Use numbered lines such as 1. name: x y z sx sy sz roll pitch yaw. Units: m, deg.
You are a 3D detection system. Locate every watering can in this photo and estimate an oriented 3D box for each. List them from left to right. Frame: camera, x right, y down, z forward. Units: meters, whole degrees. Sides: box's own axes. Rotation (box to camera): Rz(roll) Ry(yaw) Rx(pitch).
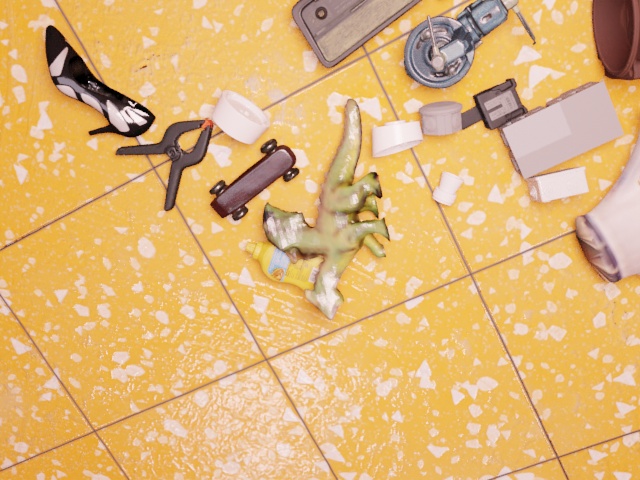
1. watering can: 0.588 -0.057 0.966 0.223 0.105 0.345 -29 102 14

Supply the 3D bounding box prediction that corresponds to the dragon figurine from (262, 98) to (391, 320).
1. dragon figurine: 0.003 -0.051 1.011 0.243 0.122 0.410 -13 91 2
